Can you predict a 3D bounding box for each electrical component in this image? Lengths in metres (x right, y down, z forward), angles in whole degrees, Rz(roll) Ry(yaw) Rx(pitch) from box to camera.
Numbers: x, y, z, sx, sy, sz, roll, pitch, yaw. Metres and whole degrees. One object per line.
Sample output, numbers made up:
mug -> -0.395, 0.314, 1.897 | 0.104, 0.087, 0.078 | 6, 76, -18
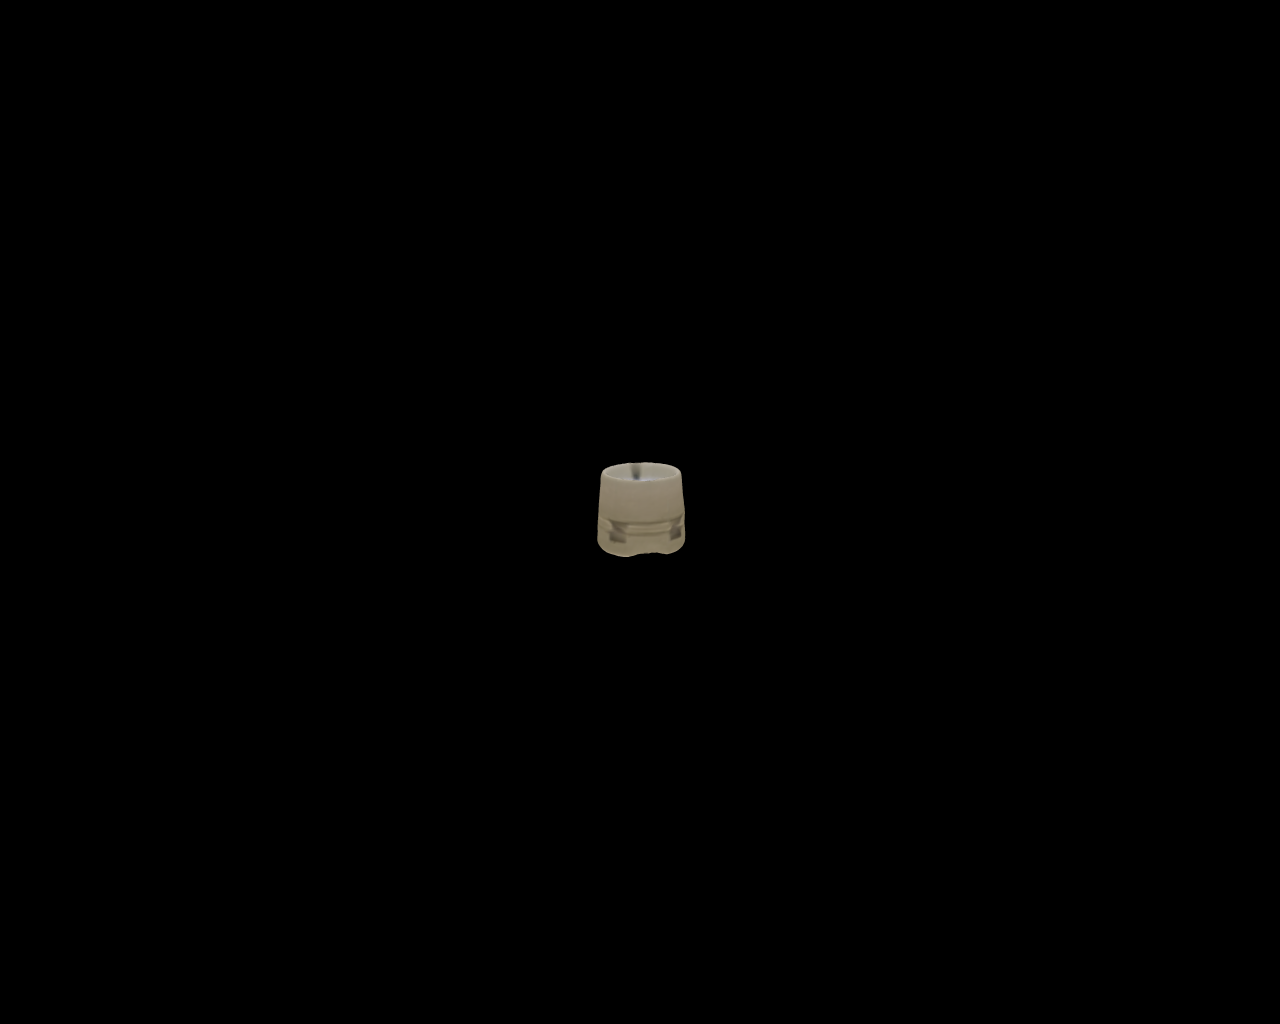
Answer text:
electrical component -> 0.001, -0.003, 0.650 | 0.055, 0.047, 0.055 | 0, 16, 0
